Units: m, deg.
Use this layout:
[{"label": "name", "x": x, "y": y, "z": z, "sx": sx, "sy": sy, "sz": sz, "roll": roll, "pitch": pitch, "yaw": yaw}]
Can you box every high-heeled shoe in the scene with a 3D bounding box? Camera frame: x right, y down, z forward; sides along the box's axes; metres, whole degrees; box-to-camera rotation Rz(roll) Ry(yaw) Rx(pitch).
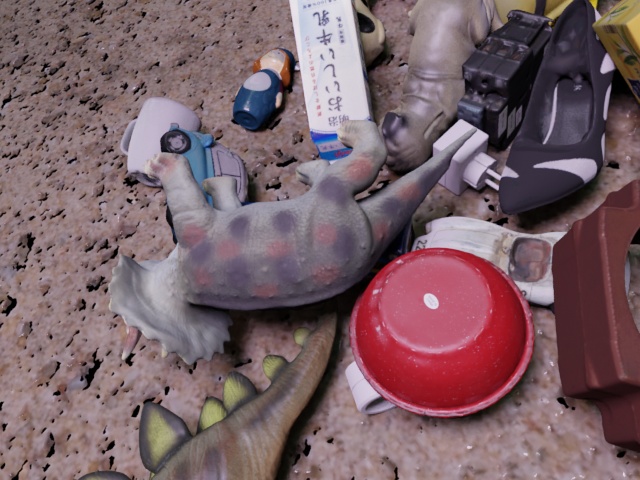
[{"label": "high-heeled shoe", "x": 0.237, "y": -0.140, "z": 0.542, "sx": 0.086, "sy": 0.145, "sz": 0.249, "roll": 6, "pitch": 38, "yaw": 44}]

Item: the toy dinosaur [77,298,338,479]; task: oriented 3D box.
[{"label": "toy dinosaur", "x": -0.095, "y": 0.221, "z": 0.457, "sx": 0.199, "sy": 0.104, "sz": 0.471, "roll": 28, "pitch": 62, "yaw": 33}]

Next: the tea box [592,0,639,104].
[{"label": "tea box", "x": 0.360, "y": -0.173, "z": 0.520, "sx": 0.098, "sy": 0.169, "sz": 0.068, "roll": -41, "pitch": 18, "yaw": 12}]

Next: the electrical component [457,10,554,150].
[{"label": "electrical component", "x": 0.207, "y": -0.173, "z": 0.613, "sx": 0.058, "sy": 0.114, "sz": 0.134, "roll": 29, "pitch": 68, "yaw": 32}]

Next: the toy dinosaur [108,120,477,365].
[{"label": "toy dinosaur", "x": -0.033, "y": 0.005, "z": 0.505, "sx": 0.405, "sy": 0.131, "sz": 0.192, "roll": -11, "pitch": 76, "yaw": 7}]

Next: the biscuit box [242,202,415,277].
[{"label": "biscuit box", "x": -0.001, "y": -0.002, "z": 0.596, "sx": 0.203, "sy": 0.059, "sz": 0.063, "roll": 2, "pitch": 59, "yaw": 18}]

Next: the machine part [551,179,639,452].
[{"label": "machine part", "x": 0.292, "y": 0.063, "z": 0.415, "sx": 0.201, "sy": 0.087, "sz": 0.201, "roll": 10, "pitch": 65, "yaw": -4}]

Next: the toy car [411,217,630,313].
[{"label": "toy car", "x": 0.189, "y": 0.024, "z": 0.525, "sx": 0.202, "sy": 0.056, "sz": 0.073, "roll": 10, "pitch": 62, "yaw": 22}]

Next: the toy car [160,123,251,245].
[{"label": "toy car", "x": -0.136, "y": -0.063, "z": 0.655, "sx": 0.103, "sy": 0.109, "sz": 0.162, "roll": -8, "pitch": 64, "yaw": -10}]

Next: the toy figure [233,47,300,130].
[{"label": "toy figure", "x": -0.073, "y": -0.225, "z": 0.768, "sx": 0.064, "sy": 0.058, "sz": 0.154, "roll": 29, "pitch": 62, "yaw": -12}]

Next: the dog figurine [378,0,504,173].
[{"label": "dog figurine", "x": 0.125, "y": -0.189, "z": 0.619, "sx": 0.121, "sy": 0.172, "sz": 0.190, "roll": 12, "pitch": 55, "yaw": 35}]

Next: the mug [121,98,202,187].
[{"label": "mug", "x": -0.229, "y": -0.130, "z": 0.737, "sx": 0.110, "sy": 0.080, "sz": 0.107, "roll": 8, "pitch": 69, "yaw": 16}]

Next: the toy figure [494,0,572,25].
[{"label": "toy figure", "x": 0.276, "y": -0.316, "z": 0.644, "sx": 0.180, "sy": 0.089, "sz": 0.082, "roll": -34, "pitch": 46, "yaw": 1}]

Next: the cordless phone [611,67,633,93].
[{"label": "cordless phone", "x": 0.432, "y": -0.200, "z": 0.586, "sx": 0.184, "sy": 0.088, "sz": 0.146, "roll": 27, "pitch": 69, "yaw": 25}]

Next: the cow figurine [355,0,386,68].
[{"label": "cow figurine", "x": 0.039, "y": -0.326, "z": 0.782, "sx": 0.127, "sy": 0.085, "sz": 0.195, "roll": -27, "pitch": 52, "yaw": 6}]
